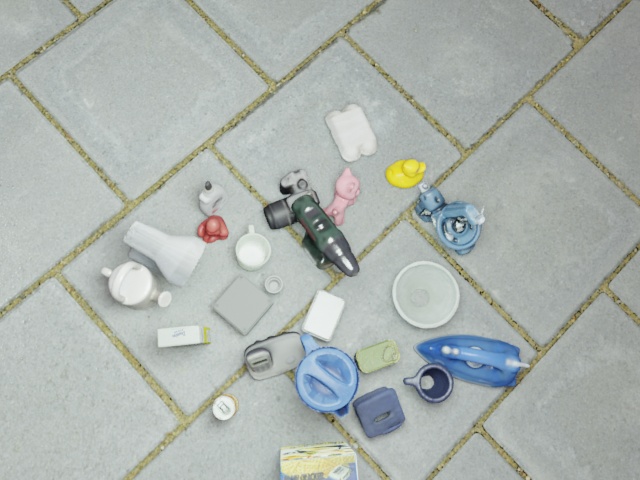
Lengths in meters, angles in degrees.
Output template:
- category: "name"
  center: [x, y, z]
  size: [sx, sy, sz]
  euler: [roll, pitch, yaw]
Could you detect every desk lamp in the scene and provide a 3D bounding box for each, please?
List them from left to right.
- category: "desk lamp"
  center: [-0.363, 0.029, 1.336]
  size: [0.203, 0.213, 0.118]
  euler: [26, 77, 2]

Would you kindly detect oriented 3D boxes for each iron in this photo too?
- category: "iron"
  center: [0.362, 0.280, 1.368]
  size: [0.258, 0.141, 0.119]
  euler: [11, 77, -1]

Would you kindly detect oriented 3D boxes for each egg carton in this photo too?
- category: "egg carton"
  center: [0.084, -0.283, 1.512]
  size: [0.107, 0.069, 0.150]
  euler: [-23, 80, -9]

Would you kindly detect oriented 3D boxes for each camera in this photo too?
- category: "camera"
  center: [-0.076, -0.093, 1.442]
  size: [0.137, 0.101, 0.143]
  euler: [-21, 80, -8]

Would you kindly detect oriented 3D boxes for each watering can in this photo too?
- category: "watering can"
  center: [-0.427, 0.104, 1.325]
  size: [0.173, 0.194, 0.101]
  euler: [3, 77, -3]

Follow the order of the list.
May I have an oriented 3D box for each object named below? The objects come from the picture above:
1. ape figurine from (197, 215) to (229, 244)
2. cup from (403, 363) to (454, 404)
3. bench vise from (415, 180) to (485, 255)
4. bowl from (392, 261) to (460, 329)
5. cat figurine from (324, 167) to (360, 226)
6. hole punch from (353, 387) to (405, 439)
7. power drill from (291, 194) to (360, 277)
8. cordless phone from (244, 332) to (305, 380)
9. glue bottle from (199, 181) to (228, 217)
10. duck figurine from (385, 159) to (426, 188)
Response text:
- category: "ape figurine"
  center: [-0.264, -0.030, 1.419]
  size: [0.078, 0.092, 0.076]
  euler: [22, 77, 1]
- category: "cup"
  center: [0.250, 0.341, 1.371]
  size: [0.118, 0.095, 0.092]
  euler: [3, 77, -3]
- category: "bench vise"
  center: [0.314, -0.059, 1.401]
  size: [0.207, 0.219, 0.121]
  euler: [33, 77, 4]
- category: "bowl"
  center: [0.256, 0.139, 1.427]
  size: [0.167, 0.074, 0.167]
  euler: [1, 77, -4]
- category: "cat figurine"
  center: [0.059, -0.112, 1.447]
  size: [0.067, 0.117, 0.128]
  euler: [27, 77, 3]
- category: "hole punch"
  center: [0.143, 0.407, 1.350]
  size: [0.109, 0.091, 0.101]
  euler: [-24, 80, -9]
- category: "power drill"
  center: [0.013, 0.005, 1.371]
  size: [0.076, 0.208, 0.229]
  euler: [-34, 82, -10]
- category: "cordless phone"
  center: [-0.103, 0.262, 1.317]
  size: [0.147, 0.185, 0.094]
  euler: [-21, 79, -8]
- category: "glue bottle"
  center: [-0.264, -0.110, 1.395]
  size: [0.037, 0.173, 0.078]
  euler: [38, 78, 5]
- category: "duck figurine"
  center: [0.226, -0.181, 1.490]
  size: [0.104, 0.086, 0.077]
  euler: [-6, 78, -5]
